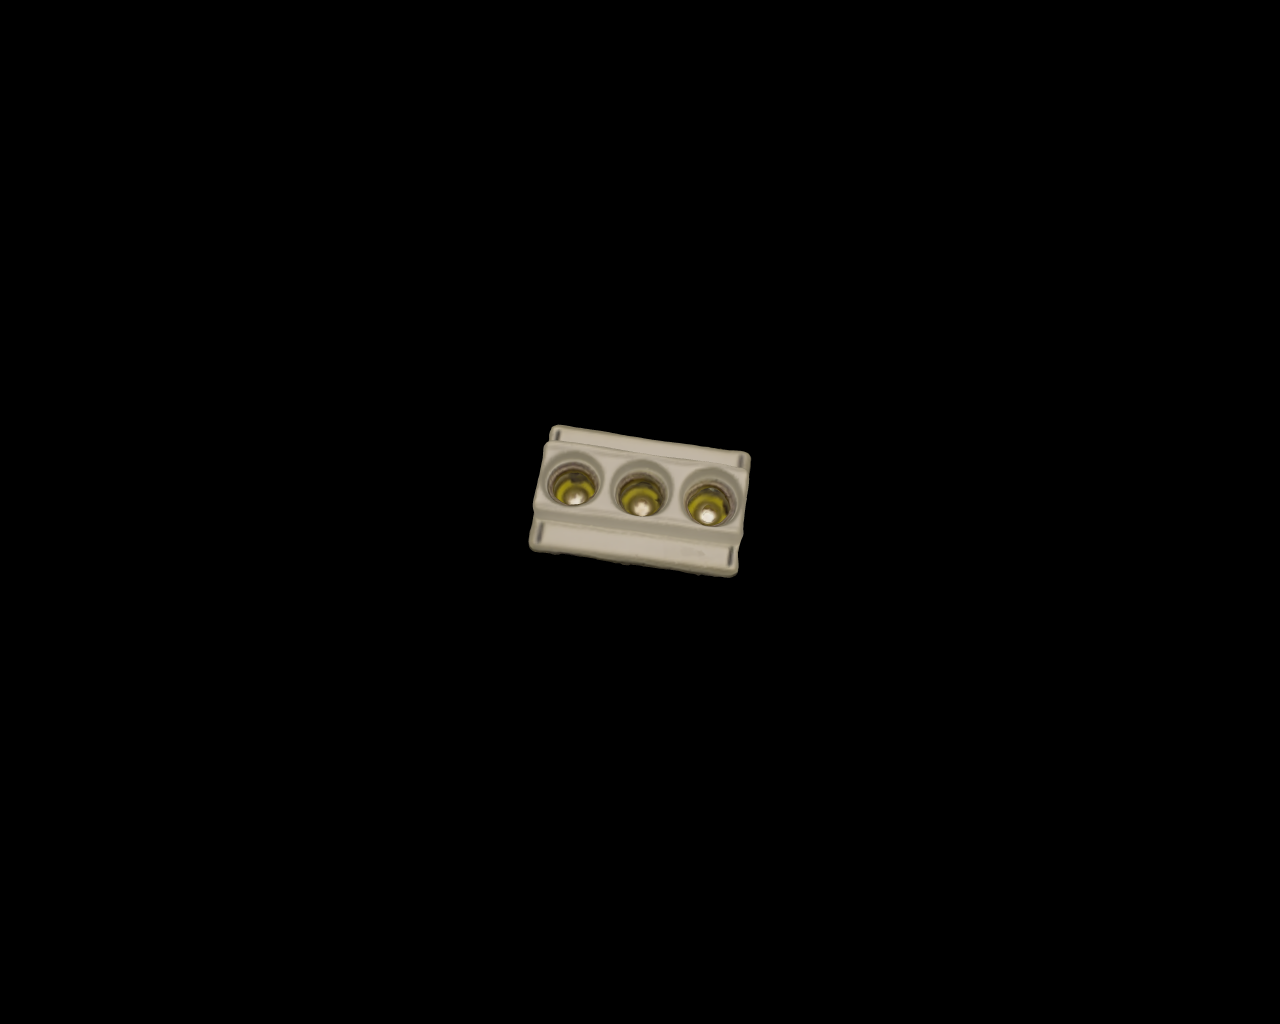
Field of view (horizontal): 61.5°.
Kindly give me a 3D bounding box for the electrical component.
[{"bbox_3d":[0.001,-0.003,0.650,0.121,0.079,0.063,8,-23,3],"label":"electrical component"}]
